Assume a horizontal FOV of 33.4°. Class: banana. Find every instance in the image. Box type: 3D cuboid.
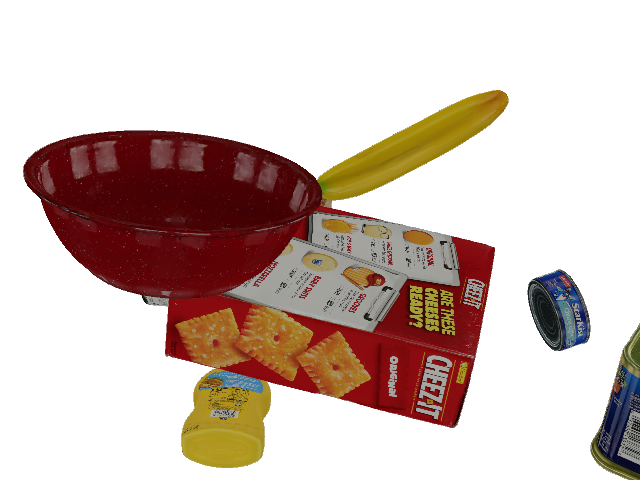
[{"bbox_3d":[0.076,-0.078,0.945,0.198,0.037,0.069,-27,7,11],"label":"banana"}]

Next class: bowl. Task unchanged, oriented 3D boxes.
[{"bbox_3d":[-0.082,-0.011,0.590,0.162,0.055,0.162,7,21,-3],"label":"bowl"}]

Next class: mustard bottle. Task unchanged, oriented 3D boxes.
[{"bbox_3d":[-0.110,0.201,1.315,0.096,0.058,0.191,1,25,2],"label":"mustard bottle"}]

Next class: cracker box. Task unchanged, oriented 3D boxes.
[{"bbox_3d":[0.012,0.045,0.796,0.214,0.072,0.164,14,30,8],"label":"cracker box"}]

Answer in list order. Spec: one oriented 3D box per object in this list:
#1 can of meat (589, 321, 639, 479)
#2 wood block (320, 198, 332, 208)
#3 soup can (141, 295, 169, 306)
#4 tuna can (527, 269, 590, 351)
[{"bbox_3d":[0.223,0.095,0.696,0.057,0.084,0.101,22,37,23],"label":"can of meat"},{"bbox_3d":[-0.042,0.030,1.418,0.090,0.206,0.090,8,23,5],"label":"wood block"},{"bbox_3d":[-0.115,0.034,1.026,0.102,0.068,0.068,5,1,9],"label":"soup can"},{"bbox_3d":[0.261,0.077,1.174,0.033,0.086,0.086,-18,3,-9],"label":"tuna can"}]
